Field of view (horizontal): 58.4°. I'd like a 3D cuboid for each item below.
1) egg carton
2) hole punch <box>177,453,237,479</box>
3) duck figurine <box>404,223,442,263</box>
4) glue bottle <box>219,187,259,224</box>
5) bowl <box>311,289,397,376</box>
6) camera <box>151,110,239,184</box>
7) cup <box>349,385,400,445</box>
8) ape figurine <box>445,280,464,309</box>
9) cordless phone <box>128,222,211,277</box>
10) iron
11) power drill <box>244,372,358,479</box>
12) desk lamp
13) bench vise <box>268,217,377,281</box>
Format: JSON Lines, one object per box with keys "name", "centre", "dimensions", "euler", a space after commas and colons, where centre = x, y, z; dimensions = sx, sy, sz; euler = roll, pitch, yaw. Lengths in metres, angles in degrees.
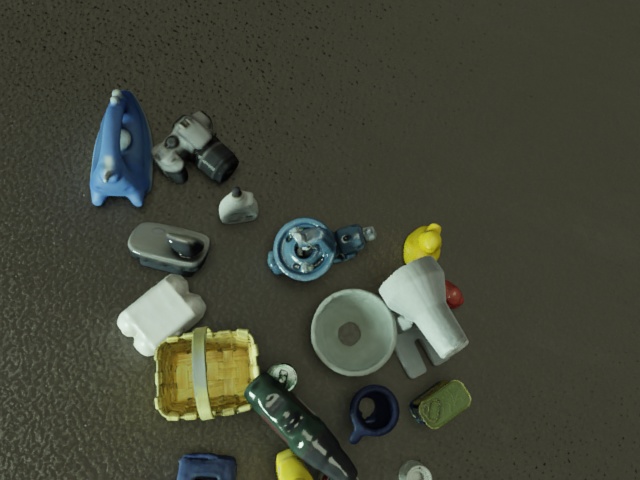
{"name": "egg carton", "centre": [-0.296, 0.142, 1.081], "dimensions": [0.150, 0.069, 0.107], "euler": [-41, 85, -14]}
{"name": "hole punch", "centre": [-0.204, 0.432, 1.016], "dimensions": [0.109, 0.091, 0.101], "euler": [5, 77, -6]}
{"name": "duck figurine", "centre": [0.217, 0.012, 1.170], "dimensions": [0.077, 0.086, 0.105], "euler": [26, 75, -1]}
{"name": "glue bottle", "centre": [-0.156, -0.071, 1.094], "dimensions": [0.078, 0.173, 0.037], "euler": [-8, 78, -9]}
{"name": "bowl", "centre": [0.061, 0.181, 1.116], "dimensions": [0.167, 0.074, 0.167], "euler": [2, 77, -7]}
{"name": "camera", "centre": [-0.242, -0.171, 1.143], "dimensions": [0.137, 0.100, 0.143], "euler": [41, 76, 3]}
{"name": "cup", "centre": [0.088, 0.330, 1.076], "dimensions": [0.091, 0.095, 0.118], "euler": [37, 75, 2]}
{"name": "ape figurine", "centre": [0.254, 0.115, 1.148], "dimensions": [0.078, 0.092, 0.076], "euler": [13, 76, -4]}
{"name": "cordless phone", "centre": [-0.282, 0.002, 1.055], "dimensions": [0.147, 0.185, 0.094], "euler": [11, 76, -5]}
{"name": "iron", "centre": [-0.391, -0.200, 1.109], "dimensions": [0.119, 0.141, 0.258], "euler": [0, 77, -7]}
{"name": "power drill", "centre": [-0.036, 0.326, 1.002], "dimensions": [0.229, 0.208, 0.076], "euler": [43, 76, 4]}
{"name": "desk lamp", "centre": [0.193, 0.146, 1.070], "dimensions": [0.118, 0.213, 0.203], "euler": [-26, 82, -12]}
{"name": "bench vise", "centre": [0.003, -0.006, 1.077], "dimensions": [0.207, 0.219, 0.121], "euler": [-32, 83, -13]}
